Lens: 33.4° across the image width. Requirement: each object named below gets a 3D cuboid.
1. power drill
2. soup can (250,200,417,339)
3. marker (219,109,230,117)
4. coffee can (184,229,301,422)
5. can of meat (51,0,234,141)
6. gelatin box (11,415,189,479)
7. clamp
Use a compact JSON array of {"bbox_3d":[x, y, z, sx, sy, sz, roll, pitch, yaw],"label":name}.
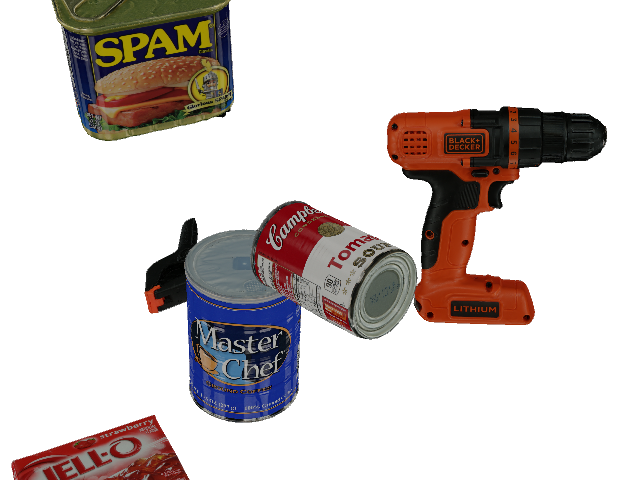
[{"bbox_3d":[0.150,-0.023,0.925,0.184,0.188,0.057,1,14,9],"label":"power drill"},{"bbox_3d":[0.009,0.020,0.754,0.102,0.068,0.068,27,17,38],"label":"soup can"},{"bbox_3d":[-0.139,-0.121,0.960,0.120,0.020,0.020,-3,1,-25],"label":"marker"},{"bbox_3d":[-0.068,0.076,0.951,0.103,0.140,0.103,2,34,-1],"label":"coffee can"},{"bbox_3d":[-0.102,-0.113,0.640,0.102,0.084,0.057,-14,47,-14],"label":"can of meat"},{"bbox_3d":[-0.124,0.141,0.606,0.089,0.030,0.073,-15,28,-19],"label":"gelatin box"},{"bbox_3d":[-0.135,0.026,1.220,0.120,0.039,0.171,-2,33,25],"label":"clamp"}]
